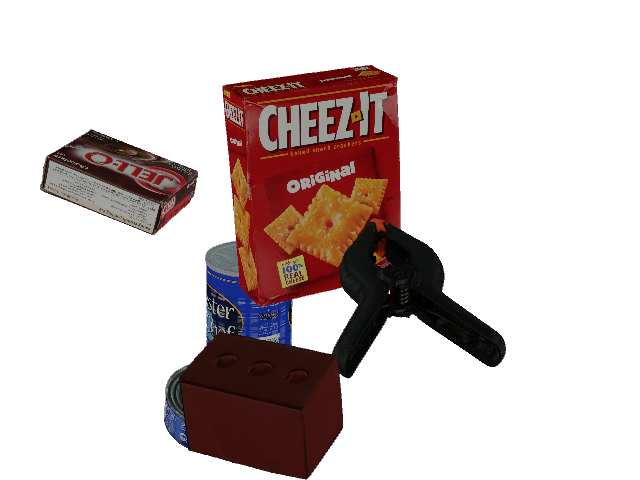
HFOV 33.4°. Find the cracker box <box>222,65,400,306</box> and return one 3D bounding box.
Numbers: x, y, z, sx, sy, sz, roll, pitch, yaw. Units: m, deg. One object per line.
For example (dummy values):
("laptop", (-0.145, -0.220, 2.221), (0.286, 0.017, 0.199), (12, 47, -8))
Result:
("cracker box", (-0.004, -0.055, 1.067), (0.164, 0.214, 0.072), (-11, 23, -21))

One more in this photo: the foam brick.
("foam brick", (-0.033, 0.092, 0.604), (0.078, 0.051, 0.053), (9, 29, 20))

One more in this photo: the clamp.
("clamp", (0.068, 0.041, 0.787), (0.120, 0.039, 0.171), (6, 36, -4))

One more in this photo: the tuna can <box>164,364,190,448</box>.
("tuna can", (-0.090, 0.142, 0.908), (0.086, 0.034, 0.086), (7, 31, -4))

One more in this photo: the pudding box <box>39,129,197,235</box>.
("pudding box", (-0.177, -0.053, 0.947), (0.113, 0.039, 0.090), (20, 23, 7))

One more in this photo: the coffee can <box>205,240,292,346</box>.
("coffee can", (-0.083, 0.082, 1.244), (0.103, 0.140, 0.103), (2, 20, -1))
